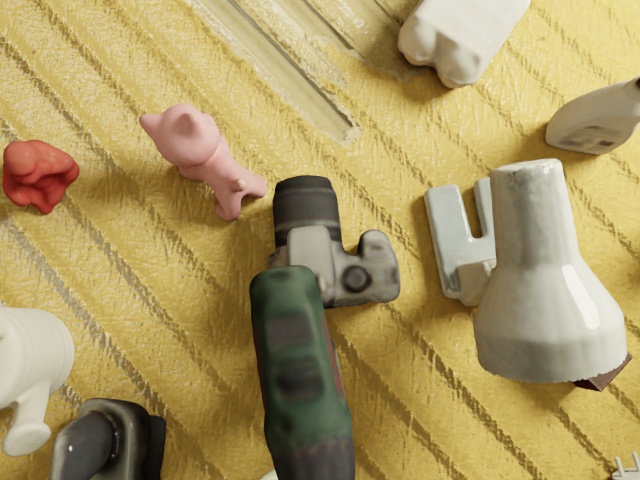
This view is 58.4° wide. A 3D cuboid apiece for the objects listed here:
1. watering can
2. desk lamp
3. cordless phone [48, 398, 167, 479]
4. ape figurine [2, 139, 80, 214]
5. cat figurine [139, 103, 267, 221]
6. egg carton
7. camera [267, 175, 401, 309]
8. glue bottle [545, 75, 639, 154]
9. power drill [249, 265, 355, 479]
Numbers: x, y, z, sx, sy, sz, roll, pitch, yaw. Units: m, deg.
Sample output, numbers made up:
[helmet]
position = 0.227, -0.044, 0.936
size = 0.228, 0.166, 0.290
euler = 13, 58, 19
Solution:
[watering can]
position = -0.302, 0.112, 0.514
size = 0.173, 0.194, 0.101
euler = 27, 82, 3
[desk lamp]
position = 0.175, 0.020, 0.529
size = 0.118, 0.213, 0.203
euler = -11, 81, -3
[cordless phone]
position = -0.205, 0.220, 0.503
size = 0.094, 0.185, 0.147
euler = 0, 81, -1
[ape figurine]
position = -0.298, -0.075, 0.595
size = 0.078, 0.092, 0.076
euler = -15, 81, -3
[cat figurine]
position = -0.118, -0.088, 0.588
size = 0.128, 0.118, 0.067
euler = 44, 83, 6
[egg carton]
position = 0.161, -0.249, 0.644
size = 0.107, 0.069, 0.150
euler = 34, 82, 4
[camera]
position = 0.005, 0.002, 0.585
size = 0.143, 0.101, 0.137
euler = -6, 81, -2
[glue bottle]
position = 0.295, -0.132, 0.575
size = 0.078, 0.173, 0.037
euler = 12, 81, 1
[power drill]
position = -0.011, 0.141, 0.508
size = 0.075, 0.208, 0.229
euler = -12, 81, -3
